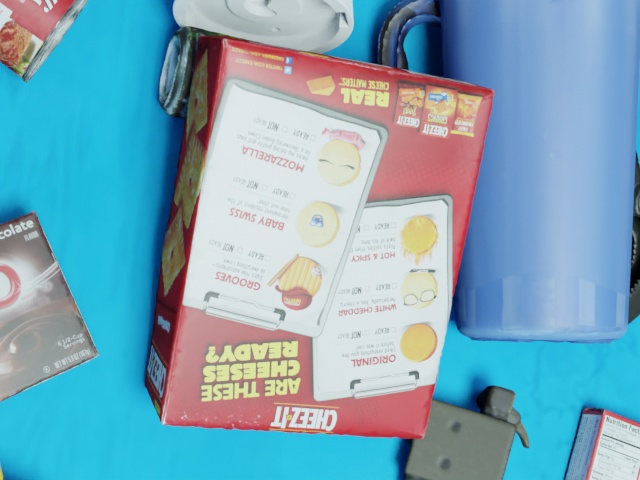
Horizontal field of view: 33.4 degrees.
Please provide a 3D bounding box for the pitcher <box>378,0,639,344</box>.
[{"bbox_3d":[0.131,-0.056,0.692,0.144,0.149,0.243,4,84,-36],"label":"pitcher"}]

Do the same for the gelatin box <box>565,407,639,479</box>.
[{"bbox_3d":[0.207,0.168,0.735,0.073,0.030,0.089,22,75,-16],"label":"gelatin box"}]

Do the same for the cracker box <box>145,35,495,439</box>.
[{"bbox_3d":[-0.004,0.001,0.622,0.164,0.072,0.214,7,100,-20],"label":"cracker box"}]

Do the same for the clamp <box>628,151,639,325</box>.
[{"bbox_3d":[0.236,-0.026,0.768,0.164,0.036,0.210,19,79,-21],"label":"clamp"}]

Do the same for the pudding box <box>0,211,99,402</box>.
[{"bbox_3d":[-0.192,0.047,0.588,0.113,0.039,0.090,-24,92,-22],"label":"pudding box"}]

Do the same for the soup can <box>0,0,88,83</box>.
[{"bbox_3d":[-0.188,-0.146,0.599,0.102,0.069,0.068,36,72,-14],"label":"soup can"}]

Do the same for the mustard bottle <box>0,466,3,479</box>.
[{"bbox_3d":[-0.169,0.192,0.560,0.096,0.058,0.191,-16,94,-22],"label":"mustard bottle"}]
